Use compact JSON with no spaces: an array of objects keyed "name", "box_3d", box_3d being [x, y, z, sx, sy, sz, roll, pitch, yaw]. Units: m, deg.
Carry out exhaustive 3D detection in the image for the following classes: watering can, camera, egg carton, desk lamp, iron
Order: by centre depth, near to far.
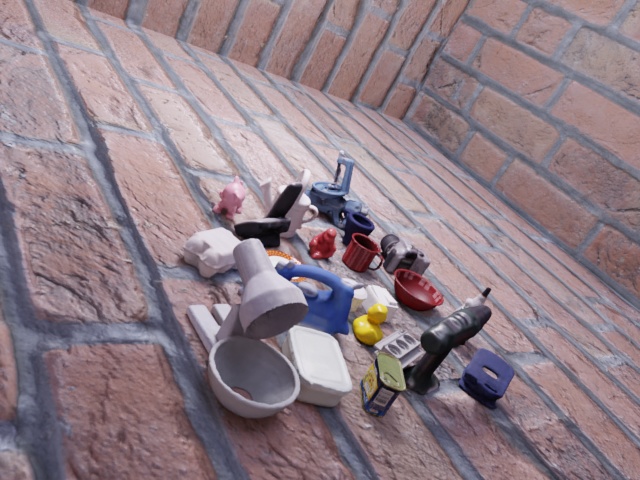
[{"name":"desk lamp","box_3d":[-0.134,0.118,1.044,0.118,0.213,0.202,4,34,-45]},{"name":"iron","box_3d":[-0.035,0.110,1.262,0.259,0.141,0.118,23,24,-14]},{"name":"egg carton","box_3d":[-0.234,0.027,1.295,0.107,0.069,0.151,37,25,18]},{"name":"watering can","box_3d":[-0.084,-0.112,1.587,0.173,0.194,0.100,14,28,-32]},{"name":"camera","box_3d":[0.258,0.037,1.790,0.144,0.100,0.136,14,28,-31]}]

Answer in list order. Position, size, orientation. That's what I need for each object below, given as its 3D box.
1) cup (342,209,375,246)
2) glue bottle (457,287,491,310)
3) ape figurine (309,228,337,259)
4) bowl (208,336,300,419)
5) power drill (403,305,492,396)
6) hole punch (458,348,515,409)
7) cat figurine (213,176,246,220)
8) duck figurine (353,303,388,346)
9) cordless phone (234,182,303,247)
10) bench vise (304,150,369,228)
[{"name":"cup","box_3d":[0.099,-0.032,1.757,0.117,0.095,0.092,43,27,29]},{"name":"glue bottle","box_3d":[0.411,0.195,1.556,0.078,0.173,0.037,31,24,5]},{"name":"ape figurine","box_3d":[0.015,0.006,1.590,0.078,0.092,0.076,27,24,-6]},{"name":"bowl","box_3d":[-0.122,0.246,0.976,0.168,0.074,0.167,24,24,-11]},{"name":"power drill","box_3d":[0.276,0.239,1.272,0.075,0.208,0.230,42,27,28]},{"name":"hole punch","box_3d":[0.403,0.331,1.377,0.108,0.091,0.101,35,24,13]},{"name":"cat figurine","box_3d":[-0.231,-0.120,1.533,0.067,0.117,0.128,28,24,-4]},{"name":"duck figurine","box_3d":[0.127,0.191,1.353,0.077,0.086,0.104,28,24,-3]},{"name":"cordless phone","box_3d":[-0.126,-0.076,1.478,0.094,0.185,0.148,39,25,22]},{"name":"bench vise","box_3d":[0.074,-0.164,1.837,0.208,0.219,0.121,24,24,-13]}]
